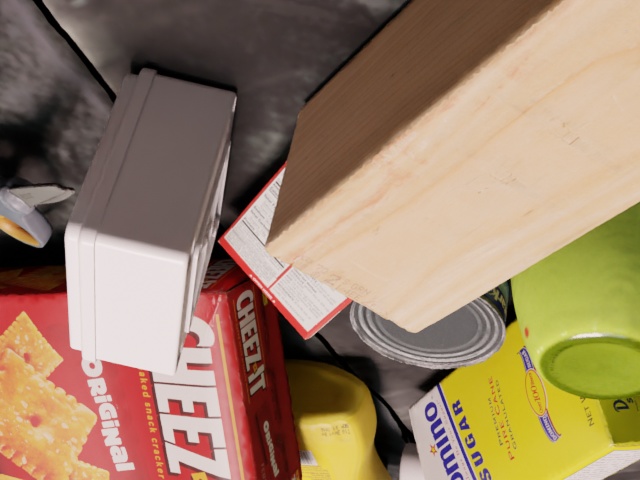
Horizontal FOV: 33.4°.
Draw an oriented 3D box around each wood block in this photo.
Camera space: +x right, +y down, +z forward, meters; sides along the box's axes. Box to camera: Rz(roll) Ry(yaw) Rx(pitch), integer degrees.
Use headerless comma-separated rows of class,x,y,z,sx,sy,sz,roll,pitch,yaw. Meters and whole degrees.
wood block,0.074,-0.053,0.428,0.090,0.090,0.206,29,140,-20

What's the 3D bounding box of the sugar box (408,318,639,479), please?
sugar box,0.115,0.105,0.610,0.048,0.093,0.176,3,148,-27

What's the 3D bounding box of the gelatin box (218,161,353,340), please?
gelatin box,-0.004,0.001,0.552,0.073,0.030,0.089,48,138,2

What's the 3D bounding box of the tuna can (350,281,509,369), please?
tuna can,0.061,0.035,0.592,0.086,0.033,0.086,9,143,7

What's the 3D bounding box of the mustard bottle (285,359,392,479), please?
mustard bottle,0.004,0.167,0.733,0.096,0.058,0.191,3,131,24

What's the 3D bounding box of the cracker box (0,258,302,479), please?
cracker box,-0.128,0.099,0.647,0.214,0.072,0.164,-2,106,22

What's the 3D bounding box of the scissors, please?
scissors,-0.167,-0.032,0.536,0.096,0.016,0.202,36,164,-7
